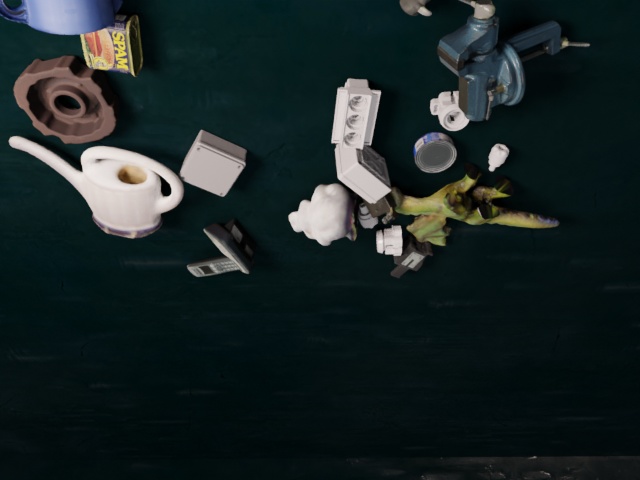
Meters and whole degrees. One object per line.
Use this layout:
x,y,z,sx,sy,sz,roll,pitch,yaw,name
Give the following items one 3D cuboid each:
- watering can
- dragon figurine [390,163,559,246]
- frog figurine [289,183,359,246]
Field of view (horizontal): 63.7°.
-0.461,-0.115,1.099,0.347,0.106,0.219,12,136,-2,watering can
0.321,-0.053,1.199,0.408,0.125,0.239,21,150,-19,dragon figurine
0.004,-0.058,1.157,0.159,0.124,0.136,2,104,10,frog figurine
